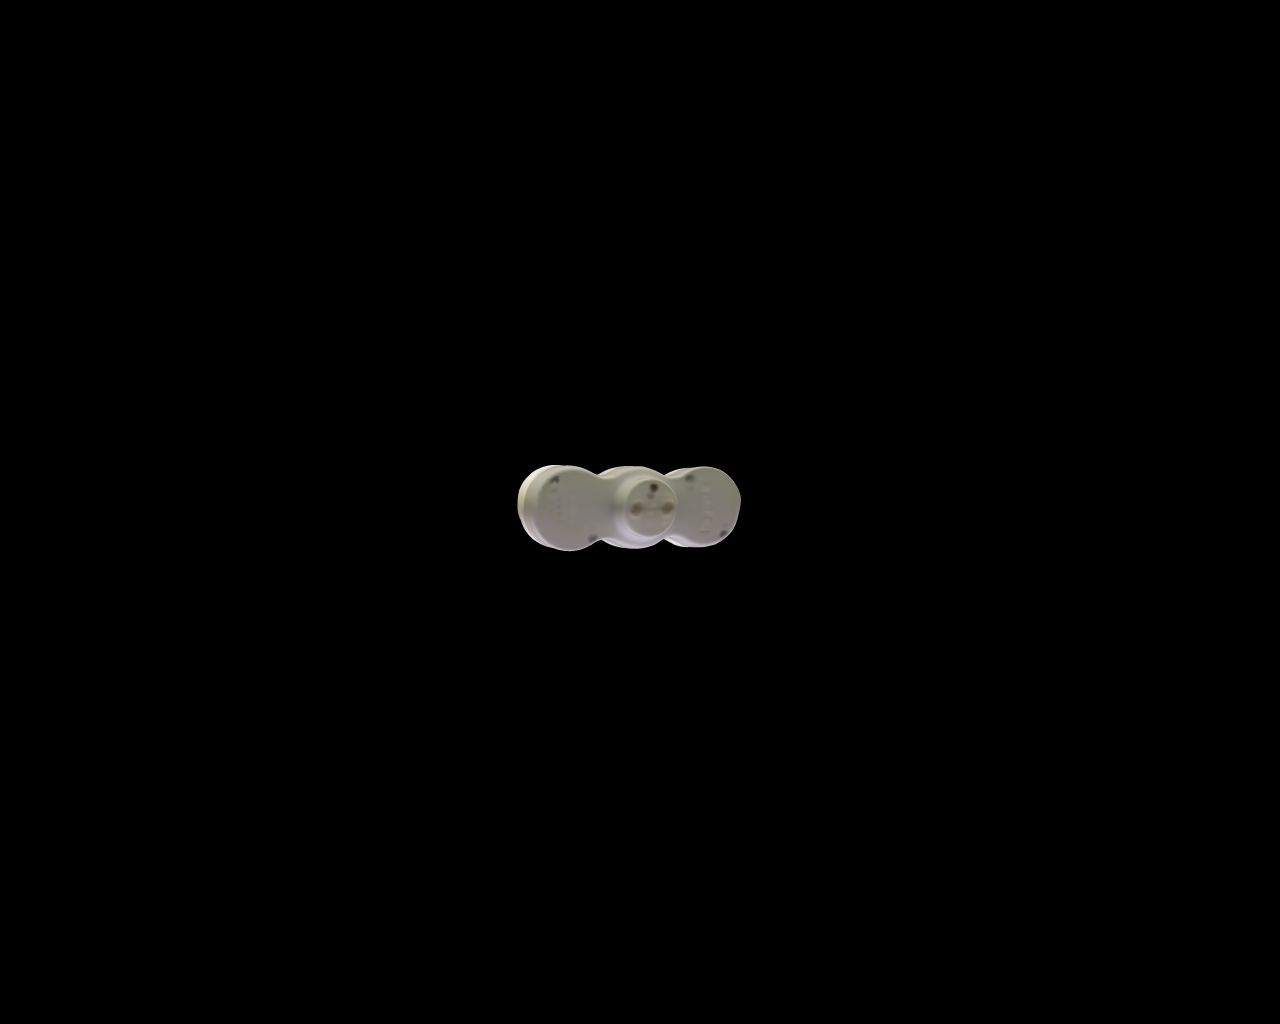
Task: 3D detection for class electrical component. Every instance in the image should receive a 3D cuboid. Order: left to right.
[{"bbox_3d":[0.001,-0.003,0.650,0.138,0.052,0.073,0,0,-21],"label":"electrical component"}]
